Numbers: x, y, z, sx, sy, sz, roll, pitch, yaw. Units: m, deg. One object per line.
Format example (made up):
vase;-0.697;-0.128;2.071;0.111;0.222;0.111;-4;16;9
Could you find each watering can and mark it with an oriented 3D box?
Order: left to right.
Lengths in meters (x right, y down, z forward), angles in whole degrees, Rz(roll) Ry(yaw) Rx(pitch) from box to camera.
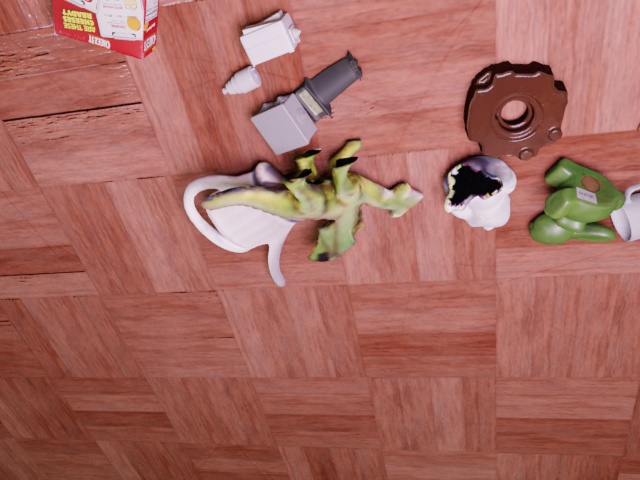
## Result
watering can;-0.121;-0.032;1.091;0.222;0.106;0.342;-29;129;24

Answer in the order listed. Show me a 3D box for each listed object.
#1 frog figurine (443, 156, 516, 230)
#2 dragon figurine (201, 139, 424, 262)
frog figurine;0.313;-0.088;0.984;0.135;0.125;0.158;-43;145;23
dragon figurine;0.003;-0.050;0.989;0.411;0.124;0.237;-19;123;-8
